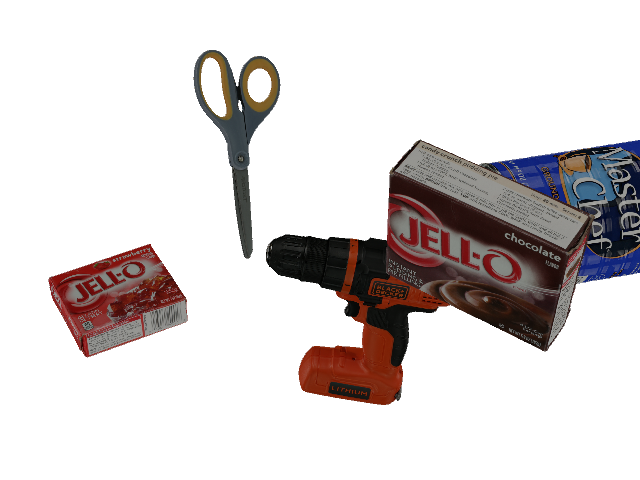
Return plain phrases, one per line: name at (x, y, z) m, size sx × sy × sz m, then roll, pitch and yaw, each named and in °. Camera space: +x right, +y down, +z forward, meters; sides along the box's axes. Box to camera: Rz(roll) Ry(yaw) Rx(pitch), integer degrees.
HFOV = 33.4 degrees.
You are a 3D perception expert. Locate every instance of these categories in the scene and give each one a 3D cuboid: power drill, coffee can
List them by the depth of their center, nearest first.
coffee can at (0.197, -0.018, 0.808) m, size 0.140 × 0.103 × 0.103 m, roll -9°, pitch 1°, yaw -8°
power drill at (0.029, 0.076, 1.040) m, size 0.184 × 0.188 × 0.057 m, roll 11°, pitch 43°, yaw -2°

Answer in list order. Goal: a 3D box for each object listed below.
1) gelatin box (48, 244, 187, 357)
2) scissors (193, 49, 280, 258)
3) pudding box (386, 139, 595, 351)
gelatin box at (-0.160, 0.046, 0.843) m, size 0.089 × 0.030 × 0.073 m, roll -19°, pitch 45°, yaw -23°
scissors at (-0.065, -0.093, 1.045) m, size 0.096 × 0.202 × 0.016 m, roll -23°, pitch 10°, yaw -23°
pudding box at (0.093, 0.003, 0.612) m, size 0.114 × 0.039 × 0.090 m, roll 24°, pitch -35°, yaw 21°
